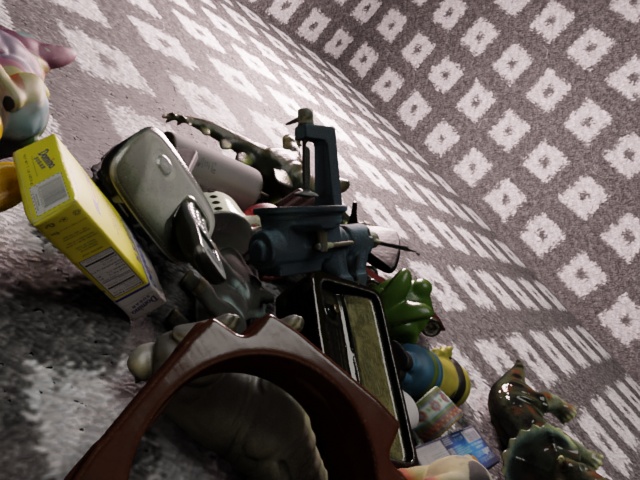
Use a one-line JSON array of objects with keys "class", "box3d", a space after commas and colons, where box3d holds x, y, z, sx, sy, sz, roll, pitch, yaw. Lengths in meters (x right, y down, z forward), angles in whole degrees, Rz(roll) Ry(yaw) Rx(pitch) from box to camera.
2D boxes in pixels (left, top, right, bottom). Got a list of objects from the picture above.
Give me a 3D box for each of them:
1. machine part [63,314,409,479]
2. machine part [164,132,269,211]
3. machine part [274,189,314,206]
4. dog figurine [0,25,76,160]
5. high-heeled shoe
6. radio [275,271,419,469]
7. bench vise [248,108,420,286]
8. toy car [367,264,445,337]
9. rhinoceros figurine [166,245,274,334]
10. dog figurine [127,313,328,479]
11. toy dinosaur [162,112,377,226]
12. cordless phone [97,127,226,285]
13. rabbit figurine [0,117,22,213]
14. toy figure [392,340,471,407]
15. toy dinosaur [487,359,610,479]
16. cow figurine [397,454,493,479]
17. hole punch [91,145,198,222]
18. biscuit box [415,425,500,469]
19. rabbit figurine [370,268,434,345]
[{"class": "machine part", "box3d": [-0.053, 0.172, 0.379, 0.201, 0.087, 0.201, 42, 57, -7]}, {"class": "machine part", "box3d": [-0.175, -0.103, 0.833, 0.243, 0.079, 0.079, 21, 29, -45]}, {"class": "machine part", "box3d": [-0.002, -0.003, 0.860, 0.179, 0.056, 0.179, 52, -8, 10]}, {"class": "dog figurine", "box3d": [-0.357, -0.183, 0.633, 0.191, 0.108, 0.219, 41, 18, -1]}, {"class": "high-heeled shoe", "box3d": [0.075, 0.034, 0.924, 0.086, 0.145, 0.249, -2, 29, -9]}, {"class": "radio", "box3d": [0.025, 0.153, 0.622, 0.131, 0.073, 0.230, 25, 41, -37]}, {"class": "bench vise", "box3d": [0.004, -0.048, 0.704, 0.223, 0.240, 0.129, -4, 3, -33]}, {"class": "toy car", "box3d": [0.147, 0.117, 1.009, 0.202, 0.053, 0.089, 34, 12, -11]}, {"class": "rhinoceros figurine", "box3d": [-0.106, 0.062, 0.639, 0.112, 0.073, 0.190, 37, 21, -11]}, {"class": "dog figurine", "box3d": [-0.074, 0.173, 0.468, 0.172, 0.121, 0.191, -3, 59, -17]}, {"class": "toy dinosaur", "box3d": [-0.074, -0.120, 1.018, 0.471, 0.105, 0.199, 30, 27, -18]}, {"class": "cordless phone", "box3d": [-0.156, -0.029, 0.550, 0.146, 0.089, 0.184, 62, -11, -29]}, {"class": "rabbit figurine", "box3d": [-0.340, -0.058, 0.447, 0.162, 0.122, 0.173, 34, 34, -47]}, {"class": "toy figure", "box3d": [0.161, 0.208, 0.820, 0.180, 0.082, 0.089, 27, 36, -45]}, {"class": "toy dinosaur", "box3d": [0.357, 0.314, 0.924, 0.192, 0.131, 0.405, 34, 16, -21]}, {"class": "cow figurine", "box3d": [0.155, 0.316, 0.535, 0.127, 0.085, 0.195, -6, 79, -27]}, {"class": "hole punch", "box3d": [-0.224, -0.068, 0.695, 0.116, 0.092, 0.142, 8, 30, -6]}, {"class": "biscuit box", "box3d": [0.155, 0.287, 0.678, 0.202, 0.063, 0.059, 13, 34, -53]}, {"class": "rabbit figurine", "box3d": [0.103, 0.123, 0.821, 0.170, 0.159, 0.121, -17, 71, -49]}]
